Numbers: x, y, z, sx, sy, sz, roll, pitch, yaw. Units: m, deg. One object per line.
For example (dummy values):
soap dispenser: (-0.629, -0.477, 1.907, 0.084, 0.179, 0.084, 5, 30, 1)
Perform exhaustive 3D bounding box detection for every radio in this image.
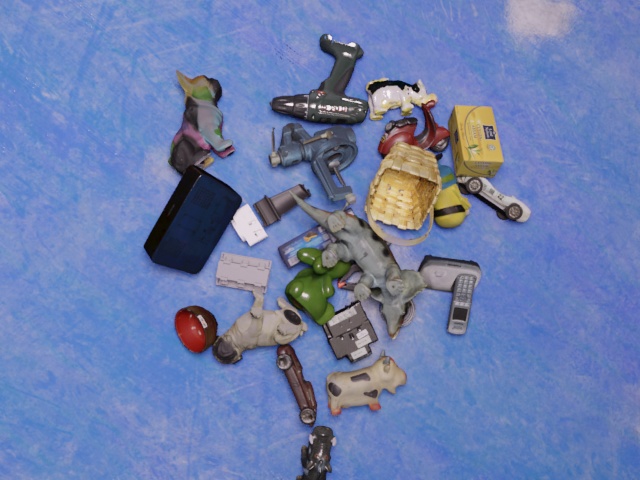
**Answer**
radio: (-0.288, -0.041, 1.228, 0.131, 0.073, 0.229, 26, 100, -40)

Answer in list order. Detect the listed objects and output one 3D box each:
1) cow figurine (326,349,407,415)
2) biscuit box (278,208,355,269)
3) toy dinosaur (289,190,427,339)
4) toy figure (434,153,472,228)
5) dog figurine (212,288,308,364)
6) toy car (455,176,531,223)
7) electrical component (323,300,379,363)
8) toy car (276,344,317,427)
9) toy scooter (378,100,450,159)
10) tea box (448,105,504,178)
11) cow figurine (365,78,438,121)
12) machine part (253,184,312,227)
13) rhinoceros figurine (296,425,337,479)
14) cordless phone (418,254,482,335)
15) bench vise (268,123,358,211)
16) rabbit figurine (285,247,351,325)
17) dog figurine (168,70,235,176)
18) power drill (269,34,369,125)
cow figurine: (0.111, 0.338, 1.283, 0.195, 0.085, 0.127, -7, 96, -3)
biscuit box: (-0.003, -0.004, 1.290, 0.203, 0.063, 0.059, -29, 91, -3)
toy dinosaur: (0.099, 0.027, 1.210, 0.131, 0.192, 0.405, -36, 87, 20)
toy figure: (0.296, -0.115, 1.303, 0.089, 0.082, 0.180, -26, 95, 7)
dog figurine: (-0.144, 0.230, 1.263, 0.172, 0.121, 0.190, 31, 114, -8)
toy car: (0.419, -0.106, 1.312, 0.202, 0.073, 0.056, 33, 91, -2)
electrical component: (0.072, 0.225, 1.293, 0.115, 0.058, 0.134, -24, 91, -2)
toy car: (-0.048, 0.339, 1.267, 0.053, 0.089, 0.202, -24, 89, 0)
toy scooter: (0.225, -0.262, 1.281, 0.184, 0.075, 0.135, -13, 131, -8)
tea box: (0.368, -0.236, 1.281, 0.098, 0.068, 0.170, 0, 60, -4)
cow figurine: (0.199, -0.353, 1.310, 0.167, 0.068, 0.098, -10, 84, -5)
machine part: (-0.088, -0.091, 1.293, 0.139, 0.039, 0.084, -27, 69, -4)
rhinoceros figurine: (-0.011, 0.523, 1.256, 0.073, 0.112, 0.190, 11, 96, -1)
cordless phone: (0.302, 0.132, 1.299, 0.147, 0.089, 0.184, 8, 93, -4)
bench vise: (0.004, -0.175, 1.247, 0.224, 0.128, 0.241, -13, 63, -26)
rabbit figurine: (-0.004, 0.081, 1.250, 0.121, 0.158, 0.170, 29, 69, 41)
dog figurine: (-0.298, -0.281, 1.259, 0.191, 0.108, 0.219, -28, 86, -1)
power drill: (0.012, -0.378, 1.279, 0.232, 0.086, 0.207, 13, 76, -3)
